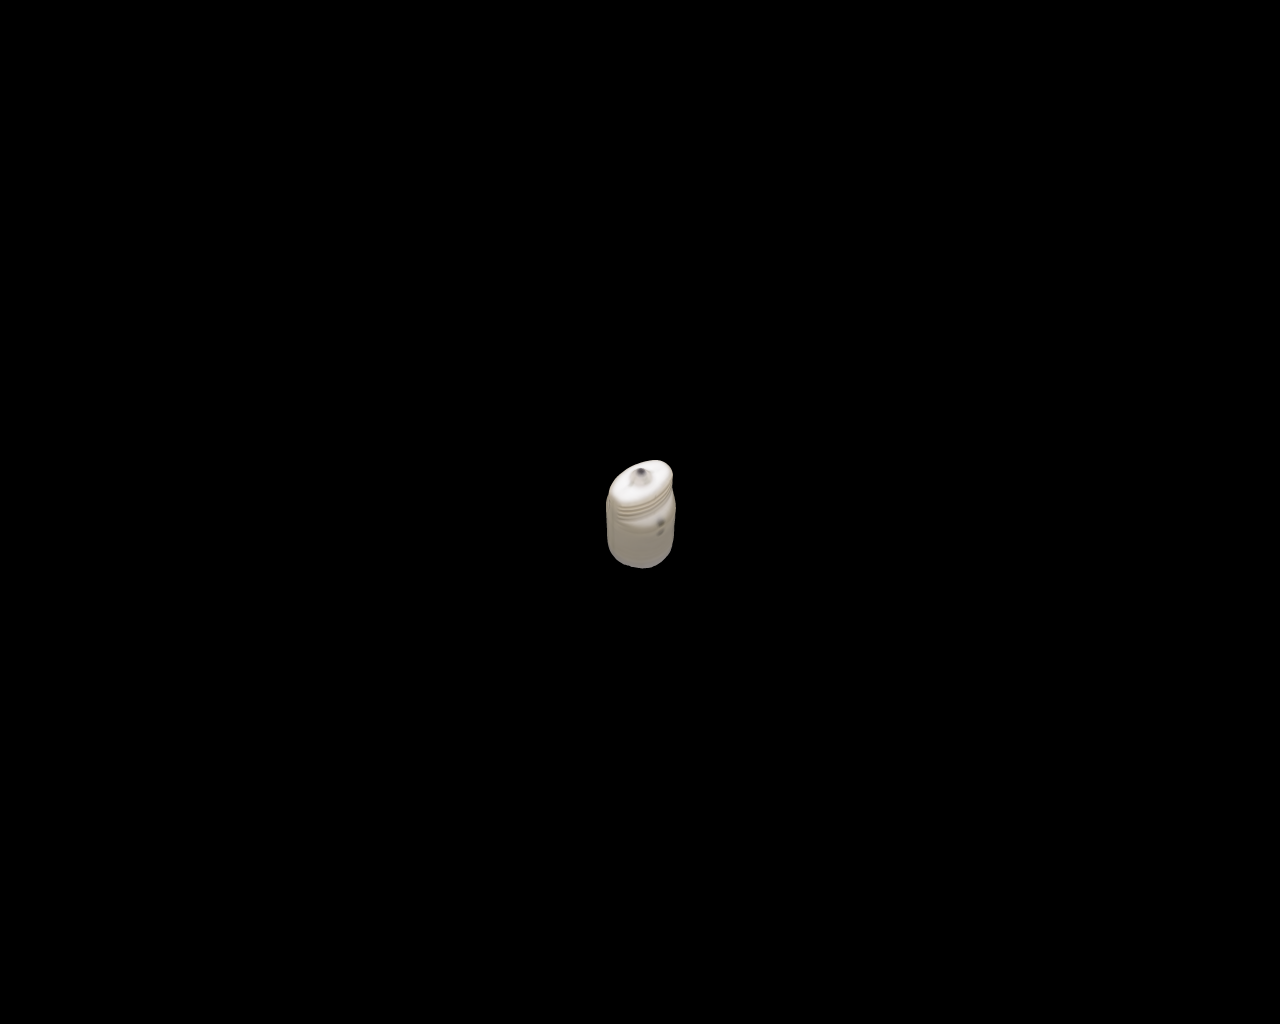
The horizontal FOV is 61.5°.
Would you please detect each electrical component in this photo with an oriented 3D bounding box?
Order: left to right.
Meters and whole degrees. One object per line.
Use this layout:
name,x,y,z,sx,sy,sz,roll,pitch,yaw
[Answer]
electrical component,0.001,-0.003,0.650,0.043,0.043,0.080,0,-34,0
